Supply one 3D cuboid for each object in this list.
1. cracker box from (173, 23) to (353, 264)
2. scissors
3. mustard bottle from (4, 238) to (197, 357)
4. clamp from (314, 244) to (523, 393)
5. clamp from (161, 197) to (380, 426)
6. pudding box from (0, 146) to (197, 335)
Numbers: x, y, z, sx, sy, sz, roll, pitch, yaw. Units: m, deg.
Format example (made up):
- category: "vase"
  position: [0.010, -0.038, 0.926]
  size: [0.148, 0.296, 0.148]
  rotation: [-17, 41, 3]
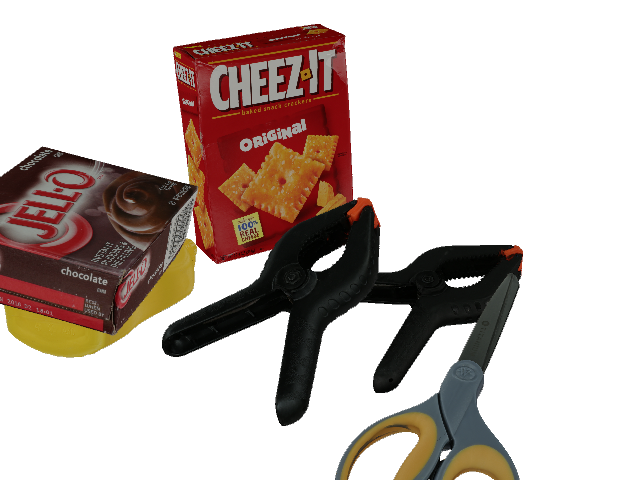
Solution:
- category: "cracker box"
  position: [-0.052, -0.099, 1.087]
  size: [0.164, 0.214, 0.072]
  rotation: [-14, 26, -23]
- category: "scissors"
  position: [0.087, 0.085, 0.549]
  size: [0.096, 0.016, 0.201]
  rotation: [26, 45, 31]
- category: "mustard bottle"
  position: [-0.158, 0.033, 0.865]
  size: [0.096, 0.058, 0.191]
  rotation: [4, 19, 26]
- category: "clamp"
  position: [0.095, 0.055, 0.936]
  size: [0.209, 0.036, 0.165]
  rotation: [-15, 38, -16]
- category: "clamp"
  position: [-0.025, 0.036, 0.719]
  size: [0.120, 0.171, 0.039]
  rotation: [20, -33, 25]
- category: "pudding box"
  position: [-0.120, -0.004, 0.522]
  size: [0.090, 0.039, 0.113]
  rotation: [15, 23, 6]
